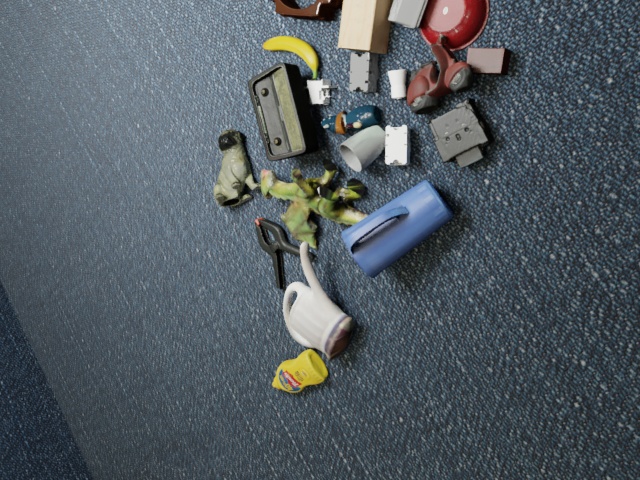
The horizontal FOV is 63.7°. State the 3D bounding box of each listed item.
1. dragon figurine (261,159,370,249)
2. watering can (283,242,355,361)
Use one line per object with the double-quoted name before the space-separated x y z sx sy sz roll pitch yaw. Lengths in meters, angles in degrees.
"dragon figurine" 0.004 -0.069 1.363 0.411 0.124 0.237 40 137 5
"watering can" -0.006 0.182 1.375 0.226 0.105 0.339 34 134 24
